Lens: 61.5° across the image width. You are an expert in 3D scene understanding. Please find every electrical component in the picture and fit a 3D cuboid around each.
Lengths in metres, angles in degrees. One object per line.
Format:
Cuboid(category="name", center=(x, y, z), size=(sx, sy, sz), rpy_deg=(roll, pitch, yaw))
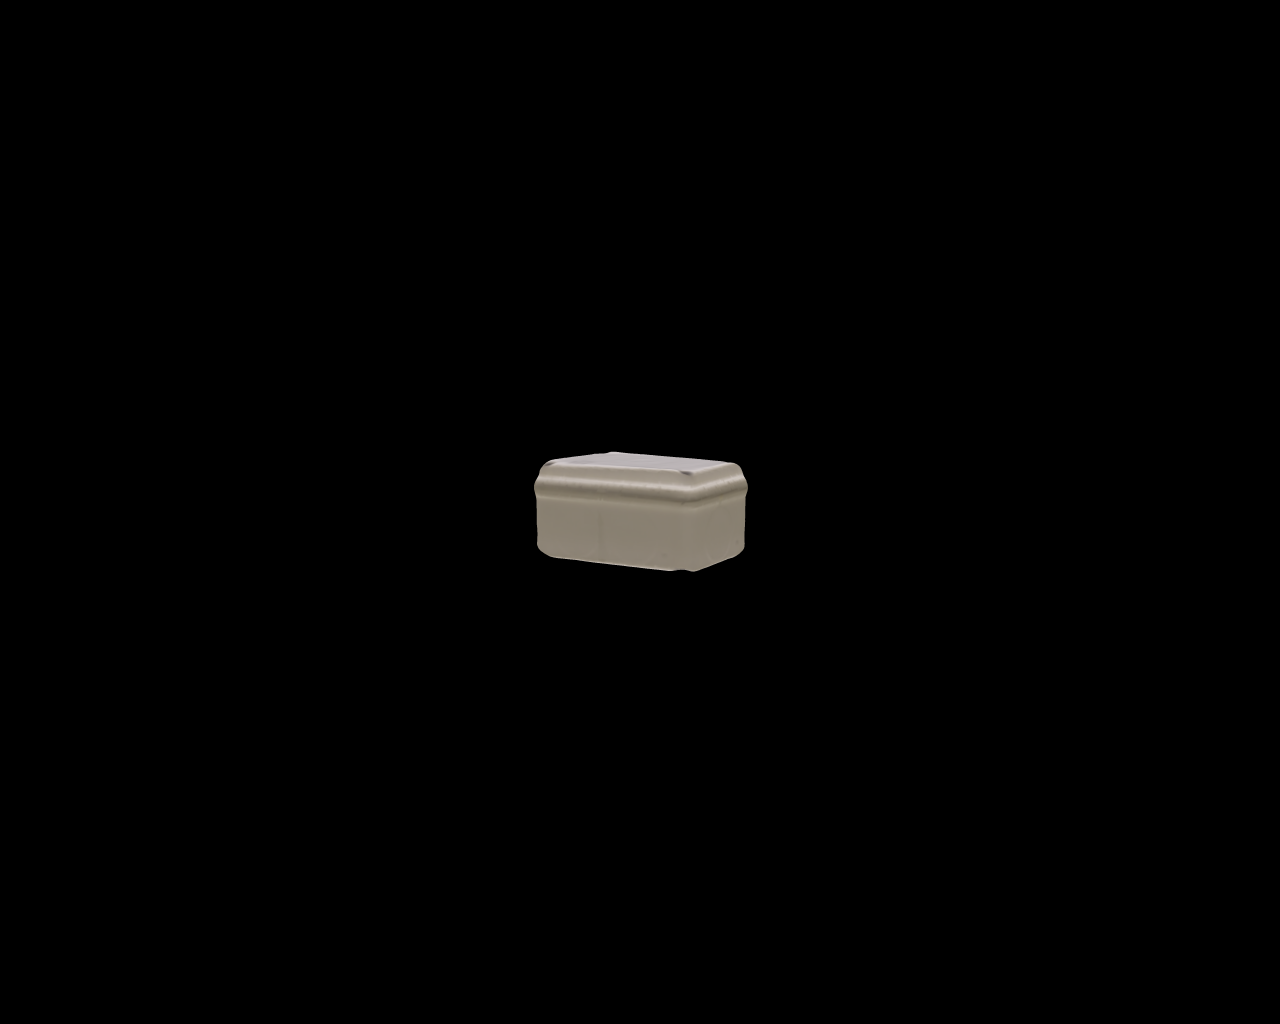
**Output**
Cuboid(category="electrical component", center=(0.001, -0.003, 0.650), size=(0.113, 0.057, 0.078), rpy_deg=(6, 11, 32))
